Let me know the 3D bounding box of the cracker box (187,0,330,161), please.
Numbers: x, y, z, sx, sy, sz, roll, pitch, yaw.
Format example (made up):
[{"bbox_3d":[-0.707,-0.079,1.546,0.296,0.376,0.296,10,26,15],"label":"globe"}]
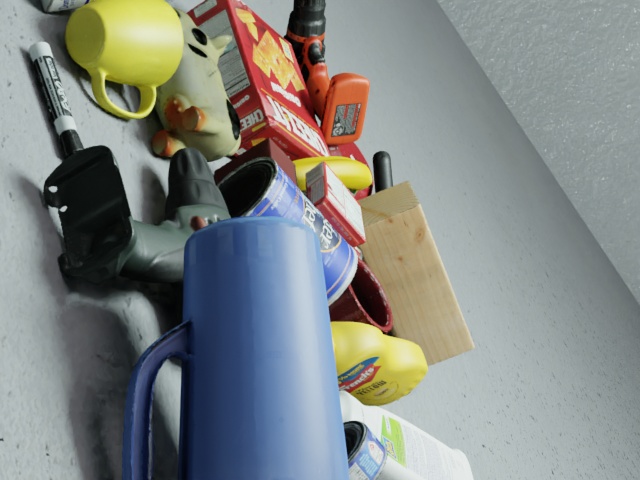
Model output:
[{"bbox_3d":[-0.071,-0.180,1.310,0.164,0.072,0.214,30,35,-55],"label":"cracker box"}]

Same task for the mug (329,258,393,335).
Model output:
[{"bbox_3d":[0.028,0.082,1.172,0.117,0.082,0.093,41,28,-40],"label":"mug"}]

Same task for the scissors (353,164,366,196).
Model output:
[{"bbox_3d":[0.013,-0.046,1.333,0.096,0.016,0.201,37,45,-28],"label":"scissors"}]

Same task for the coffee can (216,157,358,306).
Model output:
[{"bbox_3d":[-0.042,-0.001,1.091,0.140,0.103,0.103,48,24,-28],"label":"coffee can"}]

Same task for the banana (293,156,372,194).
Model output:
[{"bbox_3d":[0.002,-0.072,1.267,0.197,0.070,0.037,-1,54,-47],"label":"banana"}]

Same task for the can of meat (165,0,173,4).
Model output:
[{"bbox_3d":[-0.196,-0.298,1.166,0.102,0.084,0.057,58,21,-3],"label":"can of meat"}]

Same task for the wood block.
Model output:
[{"bbox_3d":[0.110,0.046,1.318,0.091,0.090,0.206,-99,167,-68],"label":"wood block"}]

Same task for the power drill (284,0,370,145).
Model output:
[{"bbox_3d":[0.004,-0.228,1.398,0.188,0.057,0.184,-117,-154,-44],"label":"power drill"}]

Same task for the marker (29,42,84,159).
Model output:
[{"bbox_3d":[-0.230,-0.120,0.938,0.020,0.020,0.121,17,47,-61],"label":"marker"}]

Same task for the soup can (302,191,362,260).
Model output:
[{"bbox_3d":[-0.008,0.001,1.218,0.102,0.069,0.068,48,24,-28],"label":"soup can"}]

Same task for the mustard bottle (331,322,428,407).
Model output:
[{"bbox_3d":[0.030,0.125,1.098,0.191,0.096,0.058,29,38,-54],"label":"mustard bottle"}]

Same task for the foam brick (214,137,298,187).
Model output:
[{"bbox_3d":[-0.069,-0.061,1.149,0.053,0.078,0.051,45,24,-39],"label":"foam brick"}]

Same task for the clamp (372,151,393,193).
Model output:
[{"bbox_3d":[0.092,-0.004,1.436,0.164,0.036,0.210,73,15,-52],"label":"clamp"}]

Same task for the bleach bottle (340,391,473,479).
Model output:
[{"bbox_3d":[0.070,0.220,1.114,0.250,0.068,0.102,41,26,-36],"label":"bleach bottle"}]

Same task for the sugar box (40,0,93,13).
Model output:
[{"bbox_3d":[-0.206,-0.285,1.063,0.175,0.048,0.093,-18,77,-32],"label":"sugar box"}]

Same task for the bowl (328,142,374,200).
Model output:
[{"bbox_3d":[0.025,-0.096,1.446,0.162,0.055,0.162,47,24,-29],"label":"bowl"}]

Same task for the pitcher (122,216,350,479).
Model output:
[{"bbox_3d":[-0.055,0.109,0.802,0.149,0.145,0.243,41,42,-64],"label":"pitcher"}]

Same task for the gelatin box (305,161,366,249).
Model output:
[{"bbox_3d":[0.016,-0.036,1.181,0.073,0.030,0.089,49,18,-25],"label":"gelatin box"}]

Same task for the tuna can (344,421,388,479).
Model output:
[{"bbox_3d":[0.018,0.206,0.977,0.033,0.086,0.086,52,22,-15],"label":"tuna can"}]
